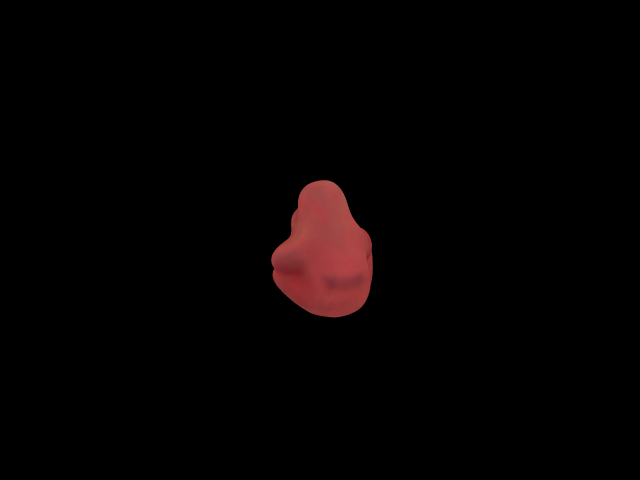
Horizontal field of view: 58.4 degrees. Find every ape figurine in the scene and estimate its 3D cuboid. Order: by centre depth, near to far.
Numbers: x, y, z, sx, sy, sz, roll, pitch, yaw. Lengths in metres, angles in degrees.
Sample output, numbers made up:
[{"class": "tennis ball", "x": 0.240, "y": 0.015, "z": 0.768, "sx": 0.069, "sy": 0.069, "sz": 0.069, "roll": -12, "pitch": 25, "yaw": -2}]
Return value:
[{"class": "ape figurine", "x": 0.004, "y": 0.001, "z": 0.400, "sx": 0.078, "sy": 0.092, "sz": 0.076, "roll": -7, "pitch": 27, "yaw": -14}]
